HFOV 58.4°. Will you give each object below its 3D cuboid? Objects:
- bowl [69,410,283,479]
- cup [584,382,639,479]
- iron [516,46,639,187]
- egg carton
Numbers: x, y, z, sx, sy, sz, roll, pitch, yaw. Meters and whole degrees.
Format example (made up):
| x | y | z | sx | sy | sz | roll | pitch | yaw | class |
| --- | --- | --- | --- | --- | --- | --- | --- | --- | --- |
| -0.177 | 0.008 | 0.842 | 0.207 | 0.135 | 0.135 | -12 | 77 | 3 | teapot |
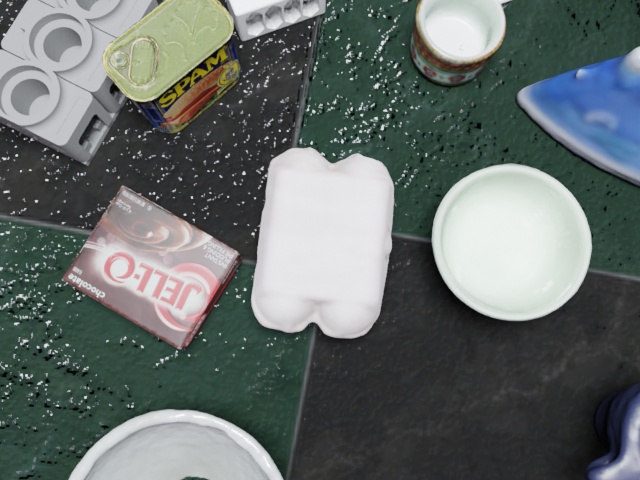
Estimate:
| x | y | z | sx | sy | sz | roll | pitch | yaw | class |
| --- | --- | --- | --- | --- | --- | --- | --- | --- | --- |
| -0.101 | 0.207 | 0.425 | 0.167 | 0.074 | 0.167 | 0 | 81 | -2 | bowl |
| 0.241 | 0.152 | 0.433 | 0.118 | 0.095 | 0.091 | -23 | 82 | -5 | cup |
| 0.303 | -0.108 | 0.452 | 0.258 | 0.141 | 0.119 | 13 | 81 | 1 | iron |
| 0.004 | 0.002 | 0.462 | 0.107 | 0.069 | 0.150 | 6 | 81 | -1 | egg carton |
